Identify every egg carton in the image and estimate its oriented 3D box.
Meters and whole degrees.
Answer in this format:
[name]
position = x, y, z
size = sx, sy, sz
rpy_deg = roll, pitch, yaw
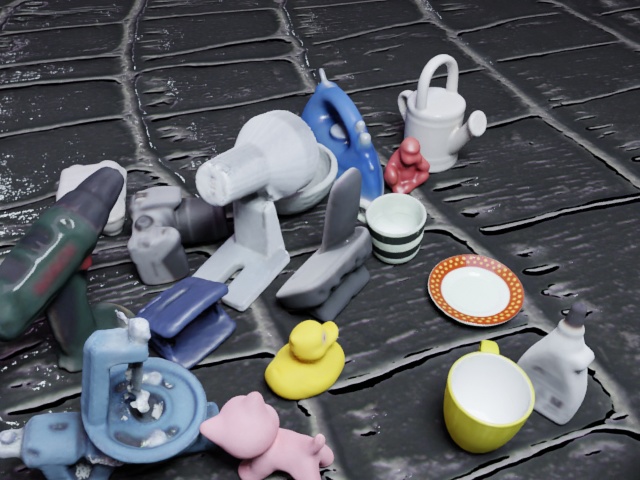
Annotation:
[egg carton]
position = -0.364, -0.067, 0.920
size = 0.107, 0.069, 0.150
rpy_deg = -10, 44, -9

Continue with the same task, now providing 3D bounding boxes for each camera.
[camera]
position = -0.207, -0.023, 0.846
size = 0.137, 0.101, 0.143
rpy_deg = -8, 44, -6

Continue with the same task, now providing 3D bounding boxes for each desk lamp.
[desk lamp]
position = -0.093, -0.049, 0.788
size = 0.117, 0.214, 0.203
rpy_deg = 20, 48, 22

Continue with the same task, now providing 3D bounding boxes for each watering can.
[watering can]
position = 0.203, -0.218, 0.974
size = 0.172, 0.194, 0.101
rpy_deg = 19, 47, 21

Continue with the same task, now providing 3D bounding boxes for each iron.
[iron]
position = 0.046, -0.180, 0.977
size = 0.119, 0.141, 0.257
rpy_deg = -17, 45, -16

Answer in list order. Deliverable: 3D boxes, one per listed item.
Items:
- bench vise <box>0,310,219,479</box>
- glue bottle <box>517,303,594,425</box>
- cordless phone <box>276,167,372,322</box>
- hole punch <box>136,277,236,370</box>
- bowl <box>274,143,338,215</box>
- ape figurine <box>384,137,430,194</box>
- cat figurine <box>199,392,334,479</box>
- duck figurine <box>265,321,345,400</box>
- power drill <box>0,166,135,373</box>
[bench vise]
position = -0.207, 0.171, 0.554
size = 0.208, 0.220, 0.121
rpy_deg = -25, 48, -23
[glue bottle]
position = 0.259, 0.128, 0.620
size = 0.037, 0.173, 0.078
rpy_deg = -35, 52, -30
[cordless phone]
position = 0.007, 0.003, 0.752
size = 0.094, 0.185, 0.148
rpy_deg = 22, 48, 23
[hole punch]
position = -0.177, 0.094, 0.729
size = 0.100, 0.091, 0.109
rpy_deg = 28, 51, 28
[bowl]
position = -0.054, -0.093, 0.936
size = 0.167, 0.075, 0.167
rpy_deg = -1, 43, 1
[ape figurine]
position = 0.146, -0.129, 0.956
size = 0.077, 0.092, 0.076
rpy_deg = 0, 43, 2
[cat figurine]
position = -0.052, 0.203, 0.589
size = 0.127, 0.118, 0.067
rpy_deg = 10, 45, 12
[duck figurine]
position = -0.019, 0.135, 0.684
size = 0.105, 0.086, 0.077
rpy_deg = -26, 48, -23
[power drill]
position = -0.295, 0.051, 0.692
size = 0.075, 0.209, 0.230
rpy_deg = 15, 46, 17
